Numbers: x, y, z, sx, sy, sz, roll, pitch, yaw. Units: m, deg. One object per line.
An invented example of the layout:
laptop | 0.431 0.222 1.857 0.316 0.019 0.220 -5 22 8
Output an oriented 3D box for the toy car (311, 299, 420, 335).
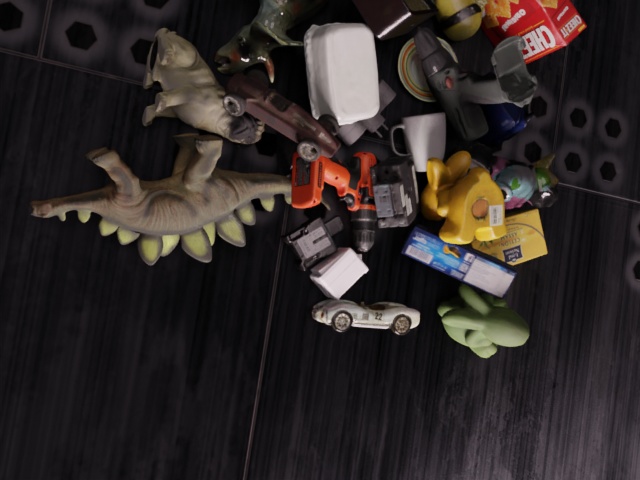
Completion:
toy car | 0.083 0.136 0.975 0.202 0.073 0.056 7 91 -19

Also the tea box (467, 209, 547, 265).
tea box | 0.357 0.003 1.071 0.170 0.068 0.098 -17 94 -19

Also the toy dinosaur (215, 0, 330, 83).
toy dinosaur | -0.037 -0.452 0.927 0.192 0.131 0.405 42 73 -26

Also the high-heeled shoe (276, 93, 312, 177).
high-heeled shoe | 0.011 -0.218 0.975 0.145 0.086 0.248 10 106 -49

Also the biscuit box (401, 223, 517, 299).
biscuit box | 0.254 0.036 0.993 0.203 0.063 0.059 26 103 9

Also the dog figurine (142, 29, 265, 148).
dog figurine | -0.184 -0.250 0.891 0.190 0.121 0.172 4 91 -32

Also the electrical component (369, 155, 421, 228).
electrical component | 0.134 -0.086 0.961 0.058 0.134 0.114 -6 103 26

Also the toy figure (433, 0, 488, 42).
toy figure | 0.243 -0.469 1.034 0.089 0.082 0.180 -42 108 1

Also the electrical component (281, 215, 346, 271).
electrical component | -0.002 -0.003 0.963 0.119 0.048 0.074 -27 98 -15

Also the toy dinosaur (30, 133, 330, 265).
toy dinosaur | -0.200 -0.069 0.858 0.471 0.105 0.198 -11 112 -19

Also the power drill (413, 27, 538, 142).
power drill | 0.266 -0.290 0.949 0.086 0.207 0.231 -32 105 -26

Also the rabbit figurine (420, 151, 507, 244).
rabbit figurine | 0.235 -0.074 0.973 0.122 0.173 0.162 -16 101 -19

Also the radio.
radio | 0.124 -0.426 0.930 0.131 0.073 0.229 55 31 -7

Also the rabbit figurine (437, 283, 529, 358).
rabbit figurine | 0.308 0.142 0.998 0.159 0.170 0.121 33 79 -16

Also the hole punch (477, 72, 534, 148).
hole punch | 0.336 -0.251 1.038 0.092 0.142 0.115 6 74 -20

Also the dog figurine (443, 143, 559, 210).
dog figurine | 0.367 -0.128 1.055 0.219 0.108 0.192 -24 64 -35

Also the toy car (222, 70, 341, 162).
toy car | -0.056 -0.198 0.842 0.202 0.053 0.089 32 47 3

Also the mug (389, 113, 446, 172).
mug | 0.188 -0.181 1.013 0.110 0.081 0.107 -12 100 -13
